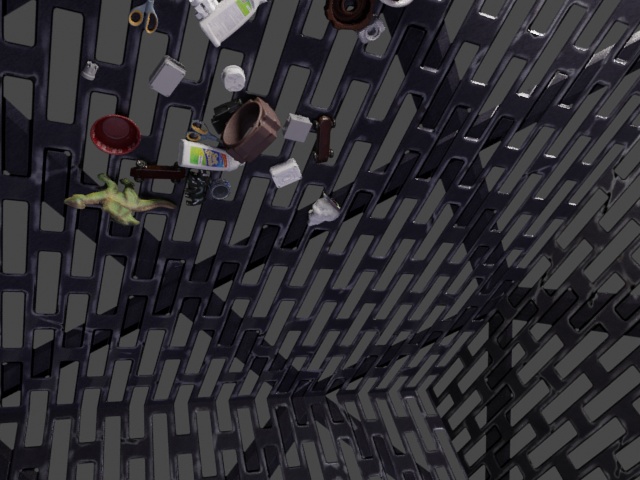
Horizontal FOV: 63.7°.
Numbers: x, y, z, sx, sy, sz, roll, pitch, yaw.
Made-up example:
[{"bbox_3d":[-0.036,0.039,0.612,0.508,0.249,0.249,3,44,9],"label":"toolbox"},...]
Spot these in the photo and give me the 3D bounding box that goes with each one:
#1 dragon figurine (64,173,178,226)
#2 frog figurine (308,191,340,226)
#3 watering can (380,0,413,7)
[{"bbox_3d":[-0.715,-0.118,1.898,0.409,0.248,0.120,13,122,-28],"label":"dragon figurine"},{"bbox_3d":[0.007,-0.114,2.268,0.158,0.124,0.136,-47,151,9],"label":"frog figurine"},{"bbox_3d":[0.216,-0.888,1.604,0.344,0.106,0.222,31,109,-40],"label":"watering can"}]
